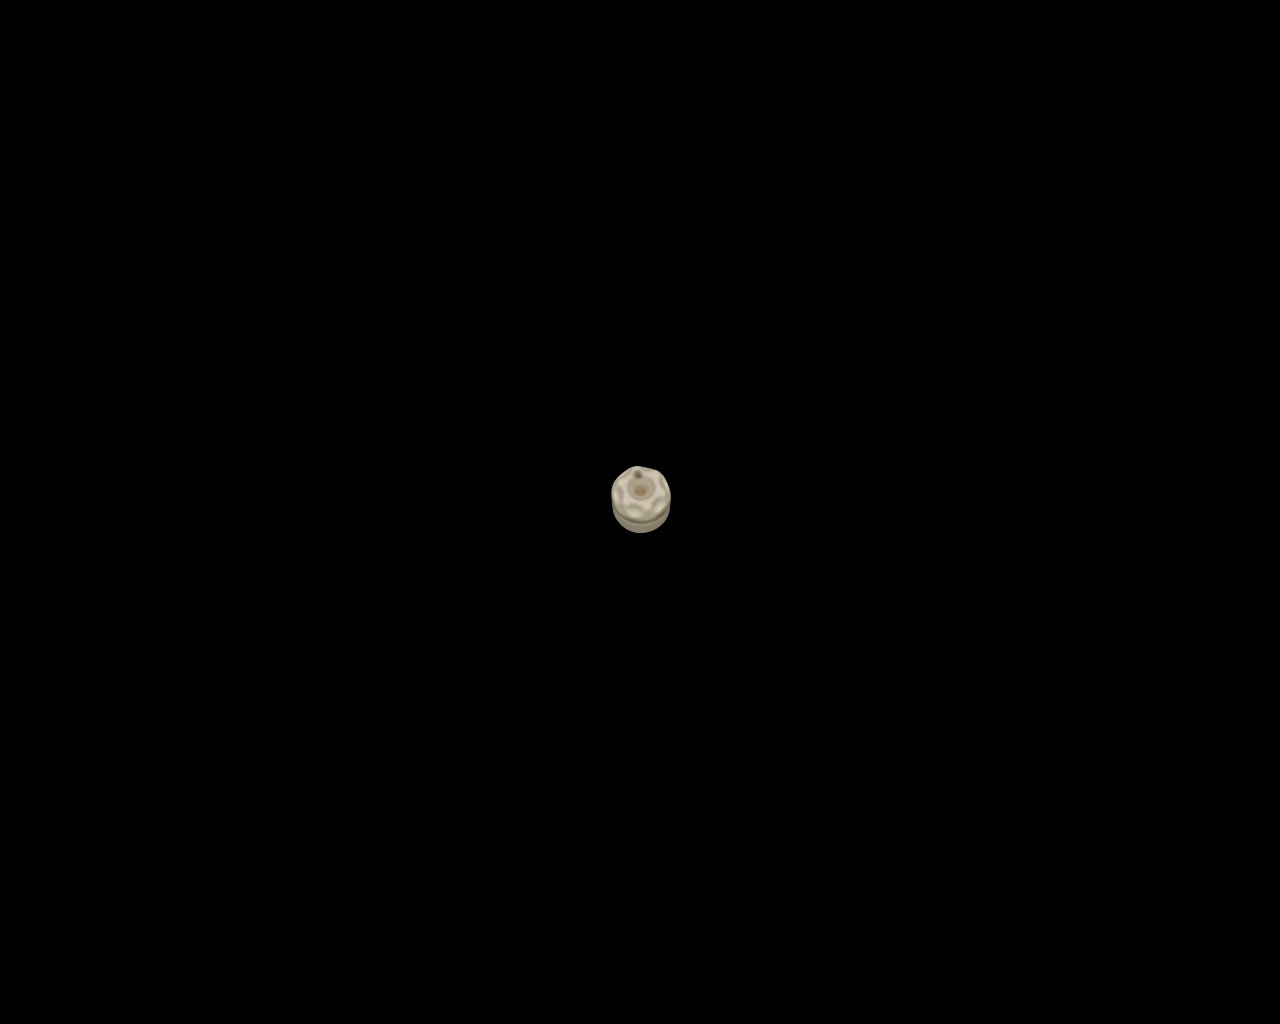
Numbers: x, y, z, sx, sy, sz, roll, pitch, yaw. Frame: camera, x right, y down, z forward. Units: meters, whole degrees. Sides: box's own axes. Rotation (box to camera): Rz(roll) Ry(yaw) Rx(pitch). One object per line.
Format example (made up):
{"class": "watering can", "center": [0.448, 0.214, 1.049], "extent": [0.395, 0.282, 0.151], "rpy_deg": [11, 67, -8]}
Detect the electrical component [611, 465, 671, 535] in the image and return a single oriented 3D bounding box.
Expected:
{"class": "electrical component", "center": [0.001, -0.003, 0.650], "extent": [0.035, 0.035, 0.061], "rpy_deg": [0, -23, 0]}
